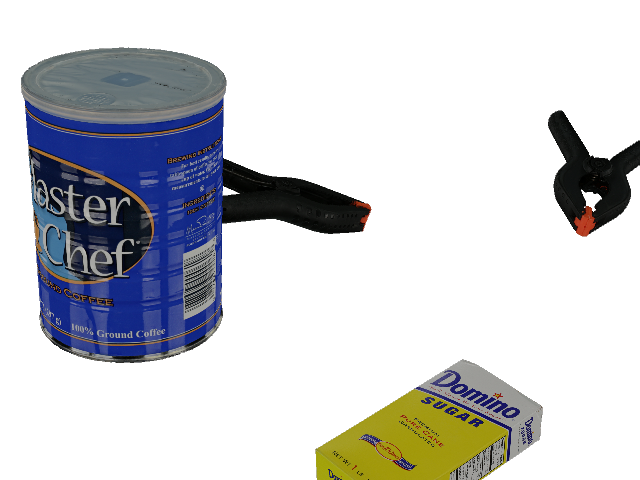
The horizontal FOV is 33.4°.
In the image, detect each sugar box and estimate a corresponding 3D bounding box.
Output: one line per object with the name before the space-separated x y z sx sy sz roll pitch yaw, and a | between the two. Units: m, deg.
sugar box | 0.092 0.168 0.884 0.175 0.048 0.093 -28 41 -31

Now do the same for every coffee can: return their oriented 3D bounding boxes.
coffee can | -0.102 -0.021 0.570 0.103 0.140 0.103 2 26 -1

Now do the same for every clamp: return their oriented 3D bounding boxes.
clamp | 0.283 -0.077 1.134 0.120 0.039 0.171 18 46 20
clamp | -0.041 -0.039 1.070 0.209 0.036 0.165 14 20 -20
